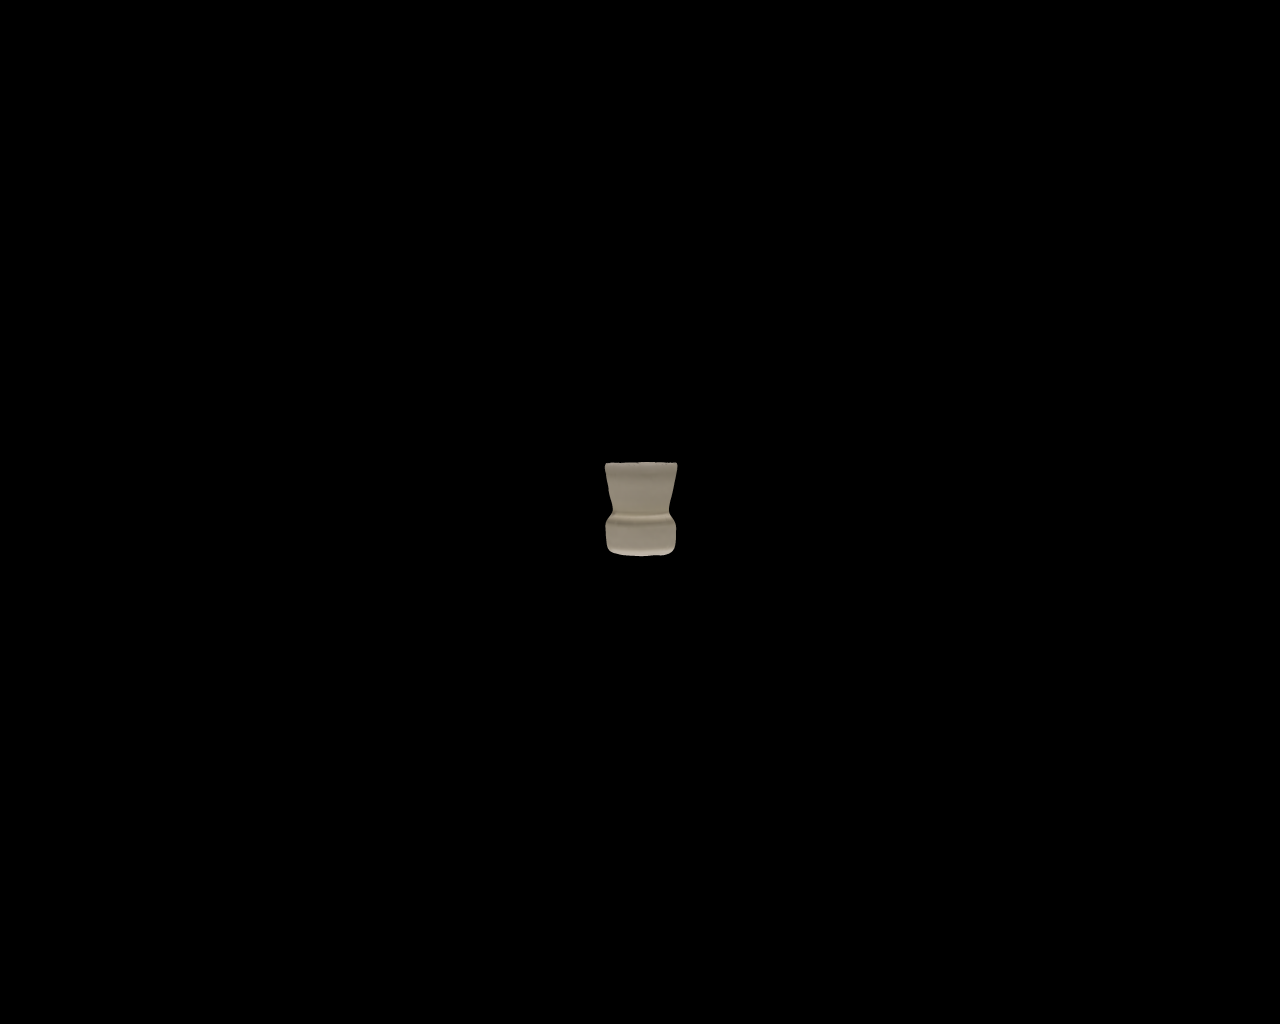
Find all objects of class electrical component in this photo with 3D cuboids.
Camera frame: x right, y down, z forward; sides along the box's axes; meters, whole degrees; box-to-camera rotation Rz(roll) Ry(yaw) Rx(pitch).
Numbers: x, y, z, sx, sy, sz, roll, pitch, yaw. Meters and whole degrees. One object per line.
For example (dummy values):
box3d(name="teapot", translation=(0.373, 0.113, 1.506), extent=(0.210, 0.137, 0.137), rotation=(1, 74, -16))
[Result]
box3d(name="electrical component", translation=(0.001, -0.003, 0.650), extent=(0.045, 0.055, 0.045), rotation=(0, 5, 0))
